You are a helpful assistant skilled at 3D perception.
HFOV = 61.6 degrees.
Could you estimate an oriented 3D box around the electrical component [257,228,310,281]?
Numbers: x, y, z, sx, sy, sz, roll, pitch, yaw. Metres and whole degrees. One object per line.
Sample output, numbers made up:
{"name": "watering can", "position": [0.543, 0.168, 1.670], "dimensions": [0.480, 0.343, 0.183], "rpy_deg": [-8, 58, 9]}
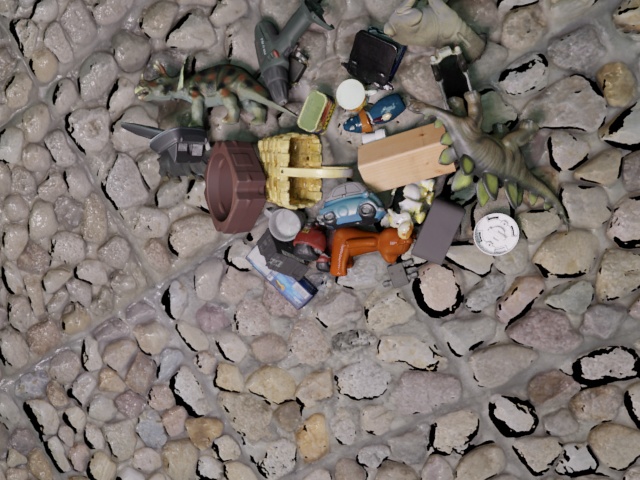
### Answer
{"name": "electrical component", "position": [-0.095, 0.029, 1.365], "dimensions": [0.114, 0.134, 0.058], "rpy_deg": [28, 114, -34]}

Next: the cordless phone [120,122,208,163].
{"name": "cordless phone", "position": [-0.391, -0.257, 1.343], "dimensions": [0.184, 0.146, 0.088], "rpy_deg": [20, 105, 18]}

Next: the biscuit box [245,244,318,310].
{"name": "biscuit box", "position": [-0.099, 0.091, 1.413], "dimensions": [0.203, 0.063, 0.059], "rpy_deg": [44, 107, 6]}

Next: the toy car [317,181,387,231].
{"name": "toy car", "position": [0.071, -0.083, 1.252], "dimensions": [0.162, 0.109, 0.103], "rpy_deg": [-8, 80, 8]}

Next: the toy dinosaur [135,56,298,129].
{"name": "toy dinosaur", "position": [-0.253, -0.381, 1.367], "dimensions": [0.405, 0.131, 0.192], "rpy_deg": [-2, 98, 11]}

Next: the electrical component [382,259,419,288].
{"name": "electrical component", "position": [0.196, 0.085, 1.345], "dimensions": [0.094, 0.021, 0.063], "rpy_deg": [-21, 91, 19]}

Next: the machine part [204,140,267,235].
{"name": "machine part", "position": [-0.214, -0.132, 1.342], "dimensions": [0.201, 0.087, 0.201], "rpy_deg": [-56, 49, 43]}

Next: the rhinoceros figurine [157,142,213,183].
{"name": "rhinoceros figurine", "position": [-0.345, -0.212, 1.442], "dimensions": [0.190, 0.073, 0.112], "rpy_deg": [-9, 84, 20]}

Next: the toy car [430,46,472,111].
{"name": "toy car", "position": [0.303, -0.333, 1.196], "dimensions": [0.074, 0.056, 0.201], "rpy_deg": [-17, 123, 17]}

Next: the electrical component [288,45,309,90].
{"name": "electrical component", "position": [-0.068, -0.426, 1.335], "dimensions": [0.078, 0.045, 0.102], "rpy_deg": [42, 107, 6]}

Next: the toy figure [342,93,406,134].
{"name": "toy figure", "position": [0.129, -0.295, 1.287], "dimensions": [0.154, 0.064, 0.057], "rpy_deg": [-26, 105, 18]}

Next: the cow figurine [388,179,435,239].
{"name": "cow figurine", "position": [0.200, -0.080, 1.256], "dimensions": [0.098, 0.167, 0.068], "rpy_deg": [20, 147, 23]}

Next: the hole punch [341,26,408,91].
{"name": "hole punch", "position": [0.134, -0.431, 1.263], "dimensions": [0.142, 0.092, 0.115], "rpy_deg": [27, 131, 8]}

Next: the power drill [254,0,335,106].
{"name": "power drill", "position": [-0.064, -0.458, 1.272], "dimensions": [0.207, 0.086, 0.232], "rpy_deg": [-40, 59, 33]}

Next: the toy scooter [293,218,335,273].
{"name": "toy scooter", "position": [-0.003, -0.004, 1.327], "dimensions": [0.075, 0.183, 0.135], "rpy_deg": [7, 75, 26]}

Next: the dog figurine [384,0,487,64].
{"name": "dog figurine", "position": [0.254, -0.444, 1.181], "dimensions": [0.172, 0.121, 0.190], "rpy_deg": [-39, 86, -2]}

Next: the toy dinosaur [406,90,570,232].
{"name": "toy dinosaur", "position": [0.382, -0.170, 1.161], "dimensions": [0.471, 0.105, 0.198], "rpy_deg": [24, 81, -15]}

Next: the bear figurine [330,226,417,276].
{"name": "bear figurine", "position": [0.132, 0.024, 1.309], "dimensions": [0.196, 0.120, 0.131], "rpy_deg": [6, 104, 10]}

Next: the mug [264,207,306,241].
{"name": "mug", "position": [-0.086, -0.050, 1.363], "dimensions": [0.110, 0.107, 0.080], "rpy_deg": [25, 106, 10]}

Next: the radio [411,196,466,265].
{"name": "radio", "position": [0.265, -0.027, 1.200], "dimensions": [0.073, 0.229, 0.131], "rpy_deg": [23, 101, 8]}
